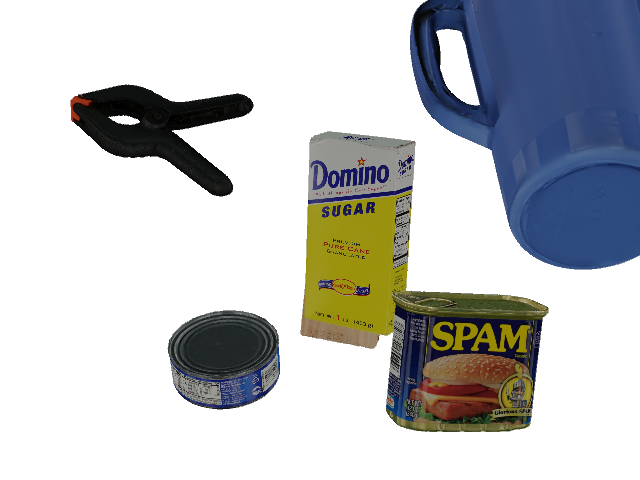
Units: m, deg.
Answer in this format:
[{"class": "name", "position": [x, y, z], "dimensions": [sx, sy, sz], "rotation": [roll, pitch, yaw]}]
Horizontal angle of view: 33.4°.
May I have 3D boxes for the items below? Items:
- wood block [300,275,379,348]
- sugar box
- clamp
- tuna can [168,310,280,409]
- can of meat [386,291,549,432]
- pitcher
[{"class": "wood block", "position": [0.036, 0.005, 1.192], "dimensions": [0.090, 0.206, 0.090], "rotation": [10, 27, 8]}, {"class": "sugar box", "position": [0.034, -0.008, 0.986], "dimensions": [0.093, 0.176, 0.048], "rotation": [9, 18, 29]}, {"class": "clamp", "position": [-0.146, -0.113, 1.009], "dimensions": [0.171, 0.120, 0.039], "rotation": [21, -43, 0]}, {"class": "tuna can", "position": [-0.074, 0.092, 0.829], "dimensions": [0.086, 0.034, 0.086], "rotation": [-2, 31, 1]}, {"class": "can of meat", "position": [0.096, 0.081, 0.716], "dimensions": [0.102, 0.084, 0.057], "rotation": [3, 7, -15]}, {"class": "pitcher", "position": [0.160, -0.100, 0.742], "dimensions": [0.149, 0.243, 0.144], "rotation": [-32, -53, 30]}]
